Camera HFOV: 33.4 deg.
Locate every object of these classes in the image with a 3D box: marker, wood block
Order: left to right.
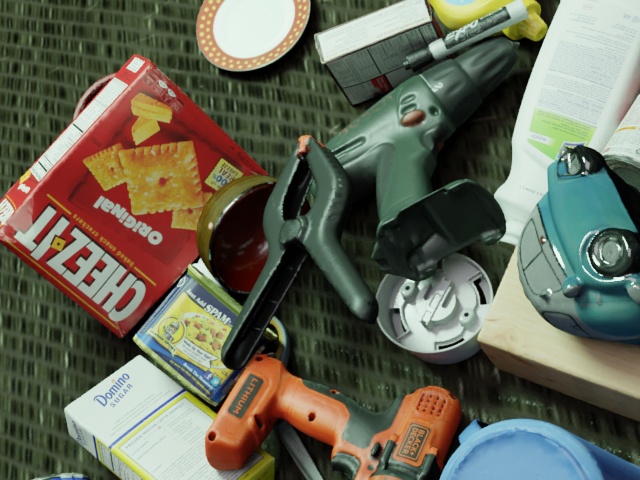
[{"bbox_3d":[0.132,-0.186,0.977,0.121,0.020,0.020,-25,62,10],"label":"marker"},{"bbox_3d":[0.242,0.086,0.835,0.206,0.090,0.091,18,76,27],"label":"wood block"}]

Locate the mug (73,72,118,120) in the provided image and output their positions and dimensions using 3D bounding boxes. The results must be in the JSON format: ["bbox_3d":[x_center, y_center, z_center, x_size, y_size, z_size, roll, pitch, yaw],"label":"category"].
[{"bbox_3d":[-0.180,-0.114,1.086,0.117,0.081,0.093,-15,64,15],"label":"mug"}]

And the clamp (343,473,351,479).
[{"bbox_3d":[0.074,0.245,0.862,0.172,0.039,0.120,2,67,16],"label":"clamp"}]

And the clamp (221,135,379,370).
[{"bbox_3d":[-0.006,0.001,0.891,0.165,0.036,0.210,-15,55,41],"label":"clamp"}]

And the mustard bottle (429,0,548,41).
[{"bbox_3d":[0.147,-0.250,1.033,0.096,0.058,0.192,-40,60,-6],"label":"mustard bottle"}]

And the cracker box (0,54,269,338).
[{"bbox_3d":[-0.179,-0.040,1.004,0.213,0.164,0.072,-49,28,-5],"label":"cracker box"}]

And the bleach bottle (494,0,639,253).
[{"bbox_3d":[0.215,-0.106,0.944,0.103,0.068,0.251,22,80,27],"label":"bleach bottle"}]

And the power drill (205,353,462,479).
[{"bbox_3d":[0.004,0.178,0.869,0.188,0.057,0.184,17,48,18],"label":"power drill"}]

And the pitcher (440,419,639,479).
[{"bbox_3d":[0.161,0.191,0.734,0.149,0.242,0.145,-5,68,26],"label":"pitcher"}]

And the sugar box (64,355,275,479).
[{"bbox_3d":[-0.134,0.183,0.944,0.176,0.048,0.093,30,49,31],"label":"sugar box"}]

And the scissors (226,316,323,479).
[{"bbox_3d":[-0.029,0.141,0.957,0.202,0.016,0.096,37,85,29],"label":"scissors"}]

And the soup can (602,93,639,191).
[{"bbox_3d":[0.284,-0.085,0.895,0.069,0.068,0.102,26,70,28],"label":"soup can"}]

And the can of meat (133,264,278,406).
[{"bbox_3d":[-0.103,0.086,0.952,0.102,0.057,0.084,40,87,3],"label":"can of meat"}]

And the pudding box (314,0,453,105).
[{"bbox_3d":[0.063,-0.180,1.017,0.113,0.090,0.039,-21,63,12],"label":"pudding box"}]

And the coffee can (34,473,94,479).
[{"bbox_3d":[-0.227,0.288,0.921,0.103,0.102,0.140,-28,61,8],"label":"coffee can"}]
